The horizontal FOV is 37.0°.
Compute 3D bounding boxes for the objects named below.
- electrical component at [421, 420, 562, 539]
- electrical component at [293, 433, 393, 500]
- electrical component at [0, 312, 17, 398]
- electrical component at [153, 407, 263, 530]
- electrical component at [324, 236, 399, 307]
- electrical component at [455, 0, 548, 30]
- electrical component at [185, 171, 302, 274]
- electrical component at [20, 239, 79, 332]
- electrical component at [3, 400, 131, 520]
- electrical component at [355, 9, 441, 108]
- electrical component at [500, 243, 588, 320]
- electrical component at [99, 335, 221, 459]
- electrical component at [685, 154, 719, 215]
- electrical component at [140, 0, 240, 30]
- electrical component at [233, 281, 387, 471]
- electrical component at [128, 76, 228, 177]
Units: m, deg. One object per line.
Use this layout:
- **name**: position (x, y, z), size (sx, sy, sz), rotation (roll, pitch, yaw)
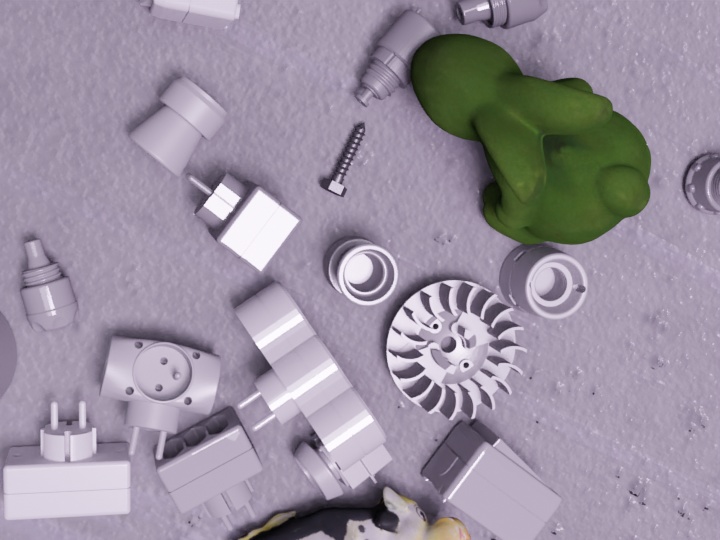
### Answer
- **electrical component**: position (0.106, 0.164, 0.814), size (0.096, 0.062, 0.061), rotation (38, 89, -15)
- **electrical component**: position (-0.015, 0.136, 0.791), size (0.055, 0.048, 0.066), rotation (-36, 104, -14)
- **electrical component**: position (-0.289, 0.061, 0.719), size (0.099, 0.064, 0.099), rotation (0, 96, 1)
- **electrical component**: position (-0.101, 0.151, 0.772), size (0.066, 0.047, 0.076), rotation (-28, 105, -8)
- **electrical component**: position (0.000, 0.000, 0.769), size (0.045, 0.055, 0.045), rotation (-2, 98, -13)
- **electrical component**: position (0.100, -0.193, 0.771), size (0.062, 0.043, 0.043), rotation (-20, 102, -8)
- **electrical component**: position (-0.088, -0.042, 0.738), size (0.077, 0.066, 0.047), rotation (37, 89, -15)
- **electrical component**: position (-0.215, 0.009, 0.732), size (0.035, 0.035, 0.061), rotation (-16, 99, -10)
- **electrical component**: position (-0.202, 0.127, 0.745), size (0.083, 0.047, 0.075), rotation (0, 98, -13)
- **electrical component**: position (0.026, -0.148, 0.762), size (0.040, 0.040, 0.078), rotation (43, 87, -15)
- **electrical component**: position (0.139, 0.009, 0.807), size (0.055, 0.047, 0.055), rotation (-2, 98, -13)
- **electrical component**: position (-0.143, 0.091, 0.749), size (0.077, 0.044, 0.079), rotation (12, 76, -14)
- **electrical component**: position (0.283, -0.064, 0.822), size (0.048, 0.062, 0.048), rotation (-2, 98, -13)
- **electrical component**: position (-0.108, -0.194, 0.695), size (0.061, 0.096, 0.061), rotation (8, 96, -14)
- **electrical component**: position (-0.050, 0.083, 0.751), size (0.074, 0.052, 0.138), rotation (-34, 77, -7)
- **electrical component**: position (-0.123, -0.098, 0.733), size (0.045, 0.045, 0.055), rotation (40, 87, -15)
